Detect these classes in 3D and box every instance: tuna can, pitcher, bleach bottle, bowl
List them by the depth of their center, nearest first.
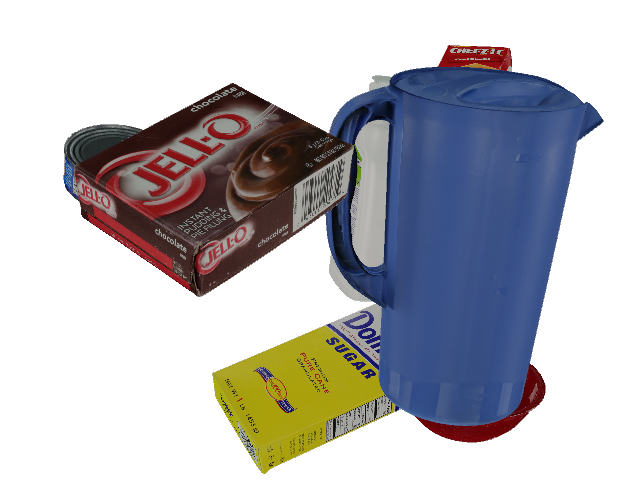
[{"bbox_3d":[0.094,0.003,0.756,0.149,0.243,0.144,17,24,31],"label":"pitcher"},{"bbox_3d":[-0.167,-0.060,0.875,0.086,0.034,0.086,8,34,-6],"label":"tuna can"},{"bbox_3d":[0.151,0.163,1.119,0.162,0.055,0.162,4,24,-2],"label":"bowl"},{"bbox_3d":[0.061,-0.063,1.235,0.068,0.251,0.103,-2,23,-20],"label":"bleach bottle"}]

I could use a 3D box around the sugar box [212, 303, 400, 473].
[{"bbox_3d":[0.005,0.124,0.929,0.176,0.048,0.093,-24,51,-17],"label":"sugar box"}]

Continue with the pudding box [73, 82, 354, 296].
[{"bbox_3d":[-0.052,-0.030,0.541,0.090,0.039,0.113,31,46,30],"label":"pudding box"}]

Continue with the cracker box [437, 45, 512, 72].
[{"bbox_3d":[0.137,-0.075,1.000,0.072,0.164,0.213,4,27,14],"label":"cracker box"}]
